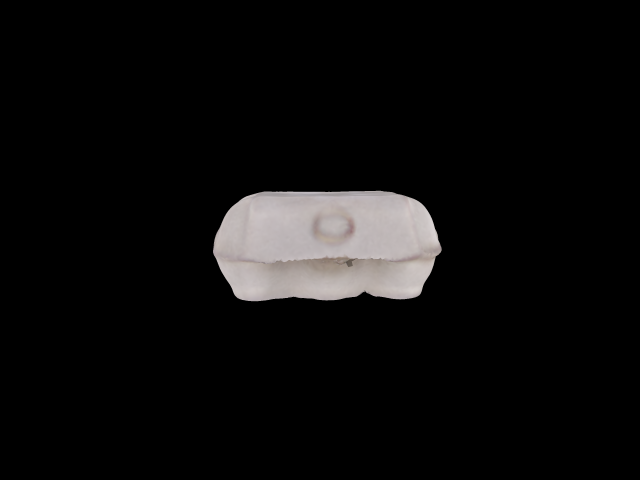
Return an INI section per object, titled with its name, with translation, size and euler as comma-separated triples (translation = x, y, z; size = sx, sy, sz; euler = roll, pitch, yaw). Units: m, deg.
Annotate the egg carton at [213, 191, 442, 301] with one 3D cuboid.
[egg carton]
translation = 0.004, 0.001, 0.400
size = 0.150, 0.069, 0.107
euler = -1, 7, -4
